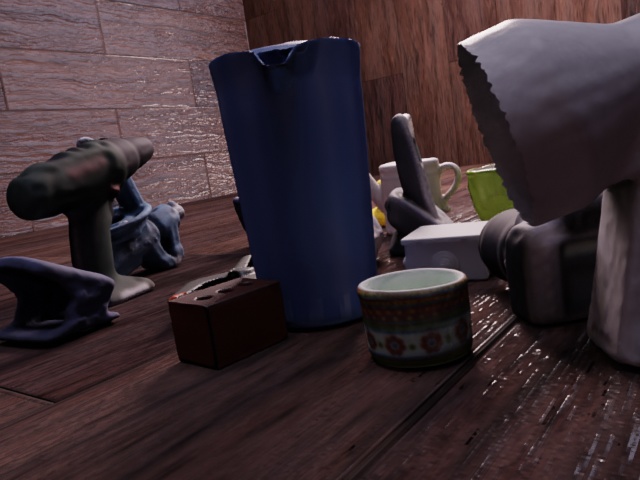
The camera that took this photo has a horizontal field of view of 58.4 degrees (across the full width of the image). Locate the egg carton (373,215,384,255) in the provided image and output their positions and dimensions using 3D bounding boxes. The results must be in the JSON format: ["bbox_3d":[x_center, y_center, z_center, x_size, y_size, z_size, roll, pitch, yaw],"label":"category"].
[{"bbox_3d":[0.007,0.003,0.748,0.150,0.069,0.107,-6,9,13],"label":"egg carton"}]

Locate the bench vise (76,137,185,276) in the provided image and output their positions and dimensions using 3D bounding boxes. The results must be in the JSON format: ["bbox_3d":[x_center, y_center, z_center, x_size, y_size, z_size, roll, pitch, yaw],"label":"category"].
[{"bbox_3d":[-0.307,-0.051,0.894,0.121,0.220,0.208,-6,9,12],"label":"bench vise"}]

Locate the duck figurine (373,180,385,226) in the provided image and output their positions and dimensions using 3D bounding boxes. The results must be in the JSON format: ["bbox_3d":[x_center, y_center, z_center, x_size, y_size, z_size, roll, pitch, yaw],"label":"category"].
[{"bbox_3d":[0.130,-0.076,1.111,0.077,0.086,0.105,-7,8,10],"label":"duck figurine"}]

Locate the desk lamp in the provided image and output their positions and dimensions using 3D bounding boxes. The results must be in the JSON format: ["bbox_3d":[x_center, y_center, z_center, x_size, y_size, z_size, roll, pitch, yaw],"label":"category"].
[{"bbox_3d":[0.194,-0.038,0.342,0.203,0.213,0.118,-7,9,9],"label":"desk lamp"}]

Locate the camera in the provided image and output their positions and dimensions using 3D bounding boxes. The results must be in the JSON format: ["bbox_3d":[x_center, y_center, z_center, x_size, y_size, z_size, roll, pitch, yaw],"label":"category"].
[{"bbox_3d":[0.204,-0.002,0.480,0.143,0.101,0.136,-10,8,-10],"label":"camera"}]

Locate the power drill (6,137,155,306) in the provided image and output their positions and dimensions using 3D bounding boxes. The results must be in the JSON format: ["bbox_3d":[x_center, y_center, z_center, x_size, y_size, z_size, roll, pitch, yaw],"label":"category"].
[{"bbox_3d":[-0.282,-0.026,0.740,0.075,0.208,0.230,-4,9,23],"label":"power drill"}]

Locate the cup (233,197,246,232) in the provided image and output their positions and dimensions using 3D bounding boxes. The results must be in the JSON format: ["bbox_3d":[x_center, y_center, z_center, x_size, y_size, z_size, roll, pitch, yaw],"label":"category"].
[{"bbox_3d":[-0.094,-0.039,1.044,0.118,0.095,0.091,-11,9,-17],"label":"cup"}]

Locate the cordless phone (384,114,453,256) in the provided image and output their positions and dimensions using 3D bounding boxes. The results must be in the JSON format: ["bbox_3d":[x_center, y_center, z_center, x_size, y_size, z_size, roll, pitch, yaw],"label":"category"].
[{"bbox_3d":[0.134,-0.080,0.788,0.094,0.185,0.148,-6,9,12],"label":"cordless phone"}]

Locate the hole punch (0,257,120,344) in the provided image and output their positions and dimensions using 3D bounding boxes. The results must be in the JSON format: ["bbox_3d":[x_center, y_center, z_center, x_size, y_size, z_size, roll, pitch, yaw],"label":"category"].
[{"bbox_3d":[-0.282,0.054,0.604,0.108,0.091,0.101,-3,10,30],"label":"hole punch"}]

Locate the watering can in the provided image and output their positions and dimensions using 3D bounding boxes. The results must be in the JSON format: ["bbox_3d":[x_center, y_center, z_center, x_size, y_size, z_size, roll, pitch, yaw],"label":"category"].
[{"bbox_3d":[0.140,-0.109,0.949,0.173,0.194,0.101,-9,8,-3],"label":"watering can"}]
